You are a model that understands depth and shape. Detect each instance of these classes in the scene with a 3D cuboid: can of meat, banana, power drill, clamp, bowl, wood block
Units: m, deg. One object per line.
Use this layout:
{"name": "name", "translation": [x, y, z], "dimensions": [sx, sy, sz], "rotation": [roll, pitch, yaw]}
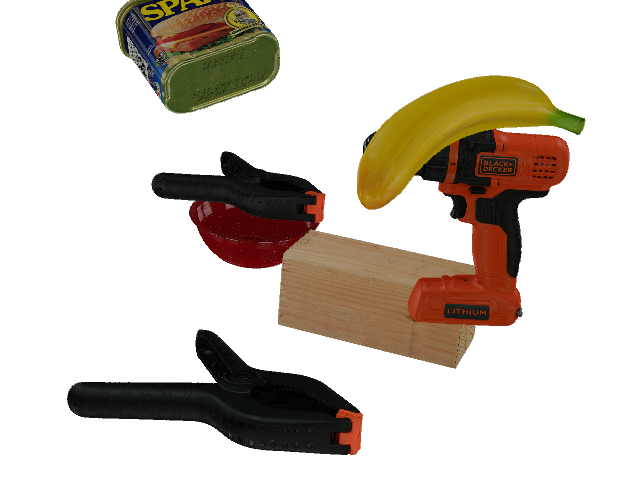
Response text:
{"name": "can of meat", "translation": [-0.092, -0.150, 0.813], "dimensions": [0.102, 0.084, 0.057], "rotation": [-23, -36, -19]}
{"name": "banana", "translation": [0.088, -0.074, 0.705], "dimensions": [0.197, 0.037, 0.070], "rotation": [-22, 44, -30]}
{"name": "power drill", "translation": [0.126, -0.015, 0.982], "dimensions": [0.184, 0.188, 0.057], "rotation": [4, 26, 1]}
{"name": "clamp", "translation": [-0.076, -0.049, 1.036], "dimensions": [0.172, 0.039, 0.120], "rotation": [18, 32, 39]}
{"name": "bowl", "translation": [-0.083, -0.010, 1.320], "dimensions": [0.162, 0.055, 0.162], "rotation": [4, 25, -2]}
{"name": "clamp", "translation": [-0.058, 0.114, 0.802], "dimensions": [0.210, 0.036, 0.164], "rotation": [9, 18, 23]}
{"name": "wood block", "translation": [0.066, 0.062, 1.182], "dimensions": [0.206, 0.091, 0.090], "rotation": [13, 23, 18]}
